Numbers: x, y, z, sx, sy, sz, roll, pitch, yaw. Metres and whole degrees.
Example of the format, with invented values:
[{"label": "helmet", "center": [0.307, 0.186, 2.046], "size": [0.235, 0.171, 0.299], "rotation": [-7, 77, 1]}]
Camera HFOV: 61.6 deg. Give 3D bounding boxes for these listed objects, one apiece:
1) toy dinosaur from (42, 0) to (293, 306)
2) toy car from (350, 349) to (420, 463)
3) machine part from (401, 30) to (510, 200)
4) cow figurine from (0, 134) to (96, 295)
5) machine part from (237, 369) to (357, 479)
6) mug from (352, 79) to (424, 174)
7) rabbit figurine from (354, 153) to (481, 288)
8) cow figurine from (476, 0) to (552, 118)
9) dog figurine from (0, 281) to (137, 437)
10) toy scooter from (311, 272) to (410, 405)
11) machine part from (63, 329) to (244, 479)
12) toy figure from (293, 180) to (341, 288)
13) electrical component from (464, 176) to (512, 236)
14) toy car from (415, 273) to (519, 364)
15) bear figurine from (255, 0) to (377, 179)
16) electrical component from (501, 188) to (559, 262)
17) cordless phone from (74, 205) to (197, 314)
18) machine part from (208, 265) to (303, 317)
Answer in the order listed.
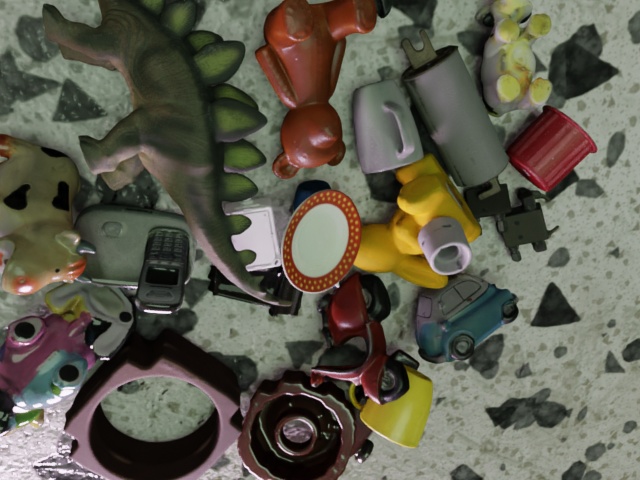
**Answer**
[{"label": "toy dinosaur", "center": [-0.161, -0.124, 0.599], "size": [0.199, 0.105, 0.470], "rotation": [-18, 102, -7]}, {"label": "toy car", "center": [0.079, 0.254, 0.834], "size": [0.089, 0.053, 0.202], "rotation": [34, 99, 0]}, {"label": "machine part", "center": [0.176, -0.155, 0.691], "size": [0.079, 0.079, 0.243], "rotation": [-34, 112, 2]}, {"label": "cow figurine", "center": [-0.305, -0.022, 0.581], "size": [0.127, 0.195, 0.085], "rotation": [9, 134, -21]}, {"label": "machine part", "center": [-0.032, 0.280, 0.795], "size": [0.179, 0.056, 0.179], "rotation": [1, 98, 5]}, {"label": "mug", "center": [0.080, -0.143, 0.665], "size": [0.081, 0.109, 0.107], "rotation": [-19, 100, -5]}, {"label": "rabbit figurine", "center": [0.117, -0.011, 0.729], "size": [0.173, 0.122, 0.162], "rotation": [-32, 123, 16]}, {"label": "cow figurine", "center": [0.236, -0.244, 0.673], "size": [0.068, 0.098, 0.167], "rotation": [-2, 91, -5]}, {"label": "dog figurine", "center": [-0.346, 0.159, 0.686], "size": [0.108, 0.191, 0.219], "rotation": [43, 127, -5]}, {"label": "toy scooter", "center": [0.040, 0.141, 0.750], "size": [0.135, 0.075, 0.184], "rotation": [-18, 70, 19]}, {"label": "machine part", "center": [-0.225, 0.239, 0.747], "size": [0.201, 0.087, 0.201], "rotation": [40, 97, -20]}, {"label": "toy figure", "center": [0.000, -0.003, 0.719], "size": [0.058, 0.064, 0.154], "rotation": [5, 118, 24]}, {"label": "electrical component", "center": [0.234, -0.054, 0.758], "size": [0.063, 0.021, 0.094], "rotation": [-8, 86, 6]}, {"label": "toy car", "center": [0.200, 0.101, 0.780], "size": [0.162, 0.109, 0.103], "rotation": [-34, 95, -8]}, {"label": "bear figurine", "center": [-0.006, -0.169, 0.622], "size": [0.120, 0.132, 0.195], "rotation": [-14, 106, -26]}, {"label": "electrical component", "center": [0.304, -0.024, 0.787], "size": [0.078, 0.045, 0.102], "rotation": [-19, 113, 26]}, {"label": "cordless phone", "center": [-0.220, 0.033, 0.619], "size": [0.147, 0.184, 0.088], "rotation": [7, 113, -15]}, {"label": "machine part", "center": [-0.087, 0.065, 0.739], "size": [0.139, 0.039, 0.084], "rotation": [14, 112, -18]}]
